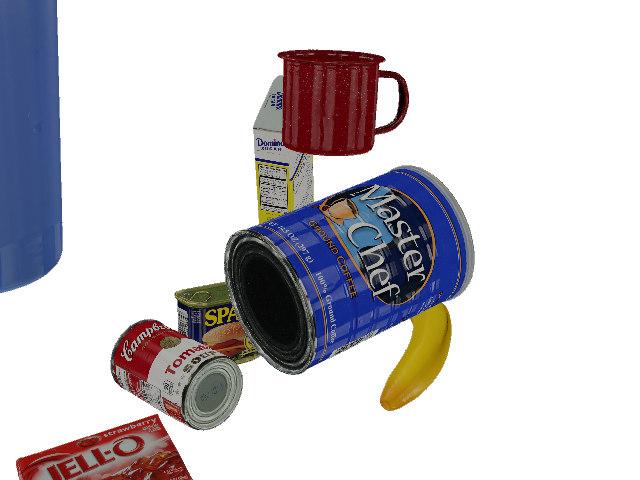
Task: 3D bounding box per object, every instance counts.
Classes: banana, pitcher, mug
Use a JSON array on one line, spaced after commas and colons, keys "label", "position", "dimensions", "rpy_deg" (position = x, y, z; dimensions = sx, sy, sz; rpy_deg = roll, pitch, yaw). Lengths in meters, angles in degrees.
[{"label": "banana", "position": [0.093, 0.098, 1.027], "dimensions": [0.070, 0.037, 0.197], "rpy_deg": [-24, 22, 15]}, {"label": "pitcher", "position": [-0.233, -0.087, 0.669], "dimensions": [0.149, 0.243, 0.145], "rpy_deg": [-4, 26, -11]}, {"label": "mug", "position": [0.020, -0.120, 0.930], "dimensions": [0.117, 0.081, 0.093], "rpy_deg": [-1, 16, -13]}]

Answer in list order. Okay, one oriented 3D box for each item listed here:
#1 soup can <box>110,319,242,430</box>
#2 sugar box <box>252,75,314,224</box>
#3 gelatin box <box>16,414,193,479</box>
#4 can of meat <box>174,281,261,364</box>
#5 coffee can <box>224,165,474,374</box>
[{"label": "soup can", "position": [-0.125, 0.116, 0.927], "dimensions": [0.102, 0.068, 0.068], "rpy_deg": [20, 13, 40]}, {"label": "sugar box", "position": [-0.038, -0.079, 1.134], "dimensions": [0.048, 0.176, 0.093], "rpy_deg": [8, 46, 11]}, {"label": "gelatin box", "position": [-0.123, 0.141, 0.613], "dimensions": [0.089, 0.030, 0.073], "rpy_deg": [-15, 27, -19]}, {"label": "can of meat", "position": [-0.115, 0.097, 1.221], "dimensions": [0.101, 0.084, 0.058], "rpy_deg": [-10, 19, -35]}, {"label": "coffee can", "position": [0.020, 0.018, 0.732], "dimensions": [0.140, 0.103, 0.103], "rpy_deg": [-23, 12, -30]}]
